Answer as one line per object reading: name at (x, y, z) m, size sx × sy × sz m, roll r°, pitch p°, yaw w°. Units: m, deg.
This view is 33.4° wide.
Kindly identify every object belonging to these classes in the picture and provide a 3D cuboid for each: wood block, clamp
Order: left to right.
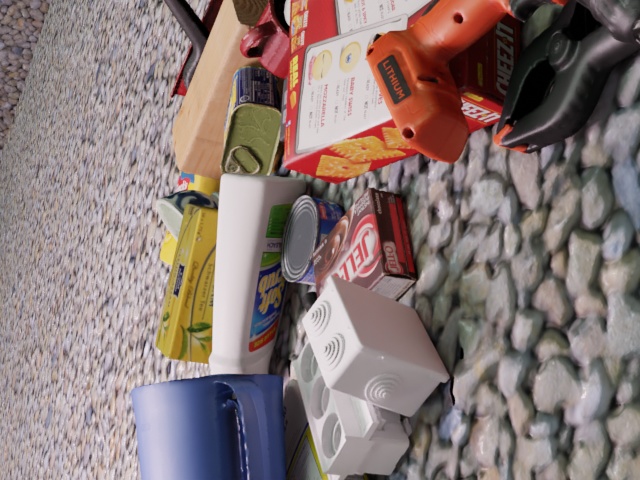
clamp at (-0.126, -0.227, 1.289) m, size 0.036 × 0.164 × 0.210 m, roll -91°, pitch 14°, yaw -53°
wood block at (-0.096, -0.177, 1.247) m, size 0.090 × 0.090 × 0.206 m, roll -106°, pitch 36°, yaw -48°
clamp at (0.173, -0.120, 0.688) m, size 0.120 × 0.039 × 0.172 m, roll -110°, pitch 39°, yaw -56°

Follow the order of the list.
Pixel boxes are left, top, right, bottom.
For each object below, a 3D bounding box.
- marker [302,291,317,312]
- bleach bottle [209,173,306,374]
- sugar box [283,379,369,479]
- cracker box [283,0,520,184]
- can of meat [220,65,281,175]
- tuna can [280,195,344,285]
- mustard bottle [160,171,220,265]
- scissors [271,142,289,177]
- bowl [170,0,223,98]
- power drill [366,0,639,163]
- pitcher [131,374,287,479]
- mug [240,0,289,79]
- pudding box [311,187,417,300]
marker at (0.004, 0.091, 0.996) m, size 0.020 × 0.020 × 0.121 m, roll -63°, pitch 28°, yaw 31°
bleach bottle at (-0.070, 0.058, 1.105) m, size 0.068 × 0.102 × 0.251 m, roll 8°, pitch 95°, yaw 26°
sugar box at (0.000, 0.210, 0.919) m, size 0.176 × 0.048 × 0.093 m, roll -112°, pitch 37°, yaw -56°
cracker box at (0.062, -0.152, 0.861) m, size 0.214 × 0.072 × 0.164 m, roll -18°, pitch 64°, yaw 48°
can of meat at (-0.075, -0.128, 1.172) m, size 0.084 × 0.057 × 0.102 m, roll -95°, pitch 17°, yaw -49°
tuna can at (-0.007, 0.001, 1.041) m, size 0.086 × 0.033 × 0.086 m, roll -169°, pitch 90°, yaw -67°
mustard bottle at (-0.159, -0.060, 1.379) m, size 0.096 × 0.058 × 0.191 m, roll -162°, pitch 84°, yaw -70°
scissors at (-0.070, -0.071, 1.238) m, size 0.202 × 0.016 × 0.096 m, roll 16°, pitch 93°, yaw 66°
bowl at (-0.137, -0.247, 1.384) m, size 0.162 × 0.055 × 0.162 m, roll -156°, pitch 91°, yaw -82°
power drill at (0.121, -0.138, 0.678) m, size 0.188 × 0.057 × 0.184 m, roll -45°, pitch 42°, yaw 27°
pitcher at (-0.082, 0.233, 0.892) m, size 0.149 × 0.145 × 0.243 m, roll 30°, pitch -129°, yaw -68°
mug at (-0.030, -0.213, 1.097) m, size 0.093 × 0.117 × 0.082 m, roll 60°, pitch 152°, yaw 8°
pudding box at (0.036, 0.023, 0.928) m, size 0.114 × 0.039 × 0.090 m, roll 128°, pitch 144°, yaw -46°
